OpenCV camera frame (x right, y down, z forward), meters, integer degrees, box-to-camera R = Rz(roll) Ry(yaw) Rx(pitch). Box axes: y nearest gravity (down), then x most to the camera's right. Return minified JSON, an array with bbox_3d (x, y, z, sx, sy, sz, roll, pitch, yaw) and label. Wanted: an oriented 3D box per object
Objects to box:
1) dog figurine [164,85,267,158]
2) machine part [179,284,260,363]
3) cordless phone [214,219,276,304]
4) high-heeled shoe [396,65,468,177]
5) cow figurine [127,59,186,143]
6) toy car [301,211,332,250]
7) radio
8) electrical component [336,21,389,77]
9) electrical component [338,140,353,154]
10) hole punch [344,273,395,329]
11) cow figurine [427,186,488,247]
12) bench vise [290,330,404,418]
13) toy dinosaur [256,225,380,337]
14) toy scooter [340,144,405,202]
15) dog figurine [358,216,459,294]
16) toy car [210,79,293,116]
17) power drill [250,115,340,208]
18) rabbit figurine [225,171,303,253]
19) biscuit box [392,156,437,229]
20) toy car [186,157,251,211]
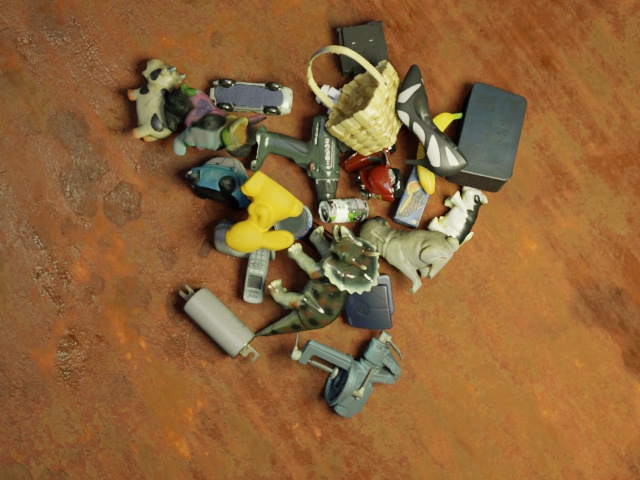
[{"bbox_3d":[-0.233,-0.273,1.216,0.219,0.108,0.191,-8,98,31],"label":"dog figurine"},{"bbox_3d":[-0.235,0.192,1.254,0.243,0.079,0.079,42,91,6],"label":"machine part"},{"bbox_3d":[-0.180,0.050,1.256,0.147,0.089,0.184,9,93,4],"label":"cordless phone"},{"bbox_3d":[0.243,-0.256,1.129,0.145,0.086,0.248,1,90,34],"label":"high-heeled shoe"},{"bbox_3d":[-0.387,-0.339,1.287,0.127,0.085,0.194,-7,85,10],"label":"cow figurine"},{"bbox_3d":[-0.003,-0.004,1.257,0.202,0.053,0.089,34,97,9],"label":"toy car"},{"bbox_3d":[0.373,-0.227,1.201,0.131,0.073,0.229,16,74,3],"label":"radio"},{"bbox_3d":[0.103,-0.437,1.266,0.115,0.058,0.134,-10,86,6],"label":"electrical component"},{"bbox_3d":[0.059,-0.237,1.277,0.094,0.021,0.063,-28,86,3],"label":"electrical component"},{"bbox_3d":[0.109,0.142,1.214,0.116,0.092,0.142,-8,106,6],"label":"hole punch"},{"bbox_3d":[0.329,-0.064,1.225,0.098,0.068,0.167,40,91,5],"label":"cow figurine"},{"bbox_3d":[0.054,0.278,1.197,0.240,0.129,0.223,26,109,-13],"label":"bench vise"},{"bbox_3d":[-0.003,0.116,1.179,0.192,0.131,0.404,39,121,22],"label":"toy dinosaur"},{"bbox_3d":[0.116,-0.158,1.230,0.135,0.075,0.184,-12,58,8],"label":"toy scooter"},{"bbox_3d":[0.191,-0.002,1.189,0.190,0.121,0.172,44,119,4],"label":"dog figurine"},{"bbox_3d":[-0.165,-0.340,1.284,0.202,0.056,0.073,6,95,6],"label":"toy car"},{"bbox_3d":[-0.055,-0.179,1.252,0.207,0.086,0.231,10,101,10],"label":"power drill"},{"bbox_3d":[-0.128,-0.039,1.168,0.162,0.122,0.173,40,81,-6],"label":"rabbit figurine"},{"bbox_3d":[0.230,-0.129,1.240,0.063,0.059,0.202,21,89,6],"label":"biscuit box"},{"bbox_3d":[-0.225,-0.142,1.264,0.162,0.109,0.103,16,66,16],"label":"toy car"}]
